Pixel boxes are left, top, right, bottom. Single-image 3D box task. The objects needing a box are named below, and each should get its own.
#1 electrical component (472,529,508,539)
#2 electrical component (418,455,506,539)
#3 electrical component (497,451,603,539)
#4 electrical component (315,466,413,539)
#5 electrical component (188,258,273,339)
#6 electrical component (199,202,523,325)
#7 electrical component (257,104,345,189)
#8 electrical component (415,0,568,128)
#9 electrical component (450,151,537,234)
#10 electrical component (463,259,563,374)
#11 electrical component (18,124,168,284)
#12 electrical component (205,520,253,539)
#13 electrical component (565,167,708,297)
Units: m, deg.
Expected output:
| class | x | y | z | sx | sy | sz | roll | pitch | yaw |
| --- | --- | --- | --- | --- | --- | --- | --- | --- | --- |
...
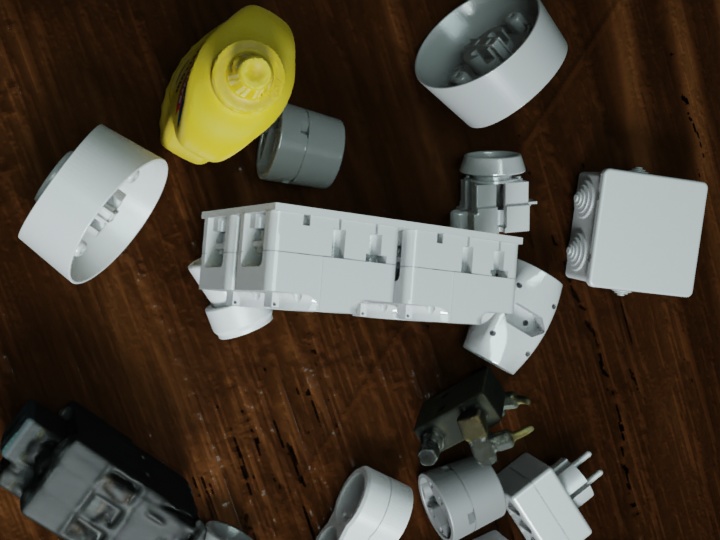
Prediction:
| class | x | y | z | sx | sy | sz | roll | pitch | yaw |
| --- | --- | --- | --- | --- | --- | --- | --- | --- | --- |
| electrical component | 0.086 | 0.242 | 0.802 | 0.083 | 0.076 | 0.047 | -21 | 101 | -13 |
| electrical component | 0.077 | 0.169 | 0.804 | 0.047 | 0.055 | 0.055 | -20 | 100 | -17 |
| electrical component | 0.153 | 0.170 | 0.828 | 0.077 | 0.047 | 0.065 | -36 | 104 | -10 |
| electrical component | 0.004 | 0.220 | 0.788 | 0.074 | 0.052 | 0.138 | 28 | 87 | -16 |
| electrical component | -0.089 | 0.015 | 0.745 | 0.045 | 0.045 | 0.055 | -22 | 101 | -13 |
| electrical component | 0.000 | 0.000 | 0.710 | 0.186 | 0.105 | 0.060 | 6 | 86 | -32 |
| electrical component | -0.041 | -0.085 | 0.745 | 0.047 | 0.055 | 0.055 | 11 | 92 | -20 |
| electrical component | 0.093 | -0.150 | 0.756 | 0.099 | 0.099 | 0.064 | -48 | 112 | -7 |
| electrical component | 0.098 | -0.058 | 0.792 | 0.066 | 0.048 | 0.055 | -5 | 104 | -15 |
| electrical component | 0.099 | 0.026 | 0.801 | 0.079 | 0.043 | 0.077 | 30 | 87 | -17 |
| electrical component | -0.171 | -0.042 | 0.692 | 0.064 | 0.099 | 0.099 | 36 | 85 | -10 |
| electrical component | -0.105 | 0.217 | 0.764 | 0.044 | 0.044 | 0.065 | 28 | 92 | -17 |
| electrical component | 0.209 | -0.029 | 0.824 | 0.100 | 0.048 | 0.099 | 6 | 94 | -16 |
